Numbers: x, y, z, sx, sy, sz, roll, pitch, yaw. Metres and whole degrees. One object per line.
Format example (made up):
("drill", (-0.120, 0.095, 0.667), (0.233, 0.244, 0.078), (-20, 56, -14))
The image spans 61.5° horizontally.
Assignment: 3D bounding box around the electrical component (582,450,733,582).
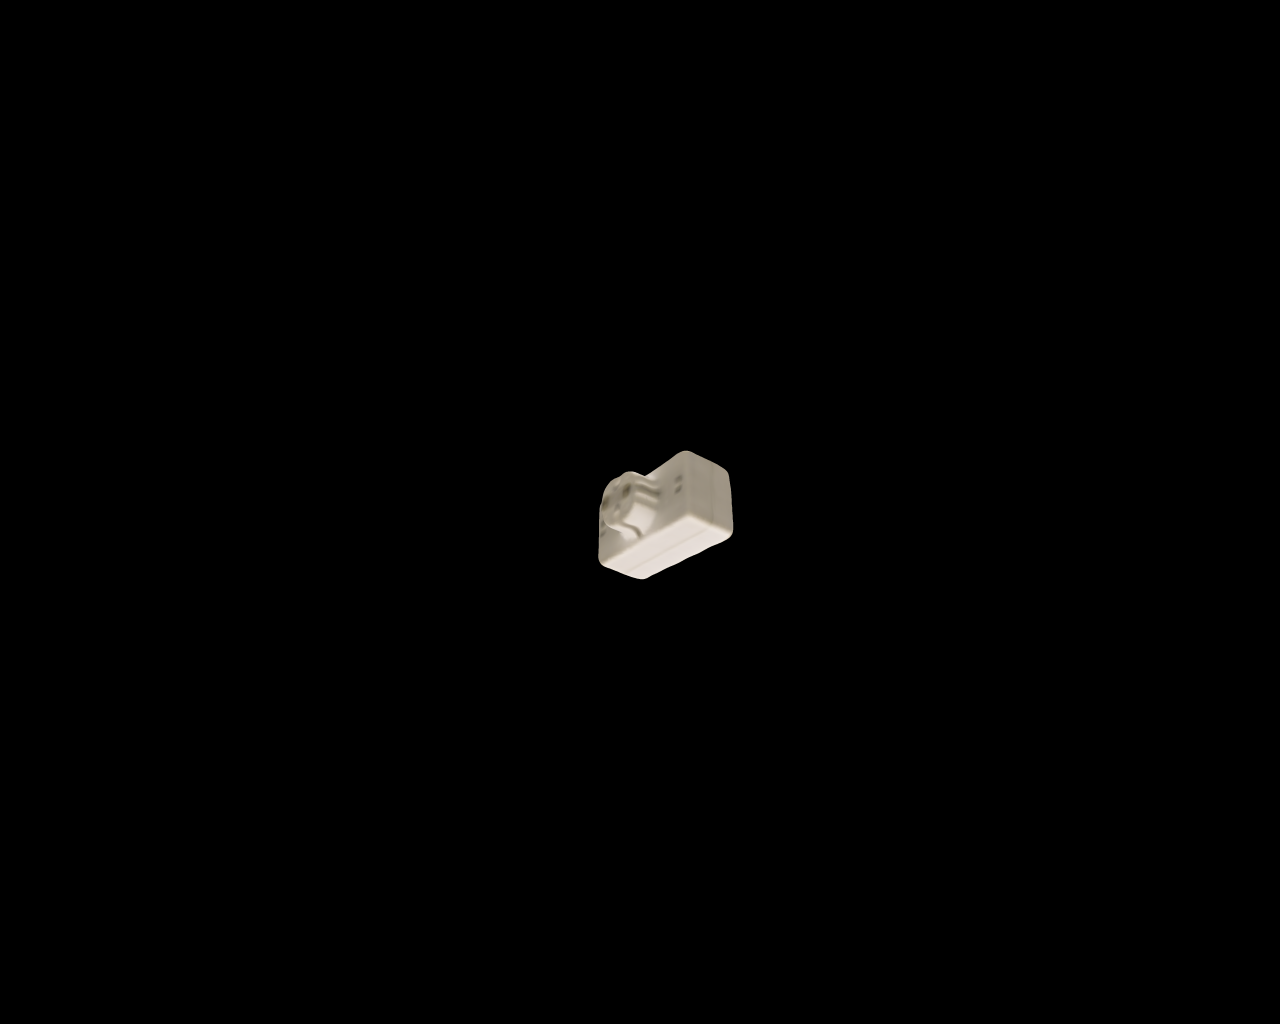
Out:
("electrical component", (0.001, -0.003, 0.650), (0.076, 0.047, 0.083), (24, -38, -34))
